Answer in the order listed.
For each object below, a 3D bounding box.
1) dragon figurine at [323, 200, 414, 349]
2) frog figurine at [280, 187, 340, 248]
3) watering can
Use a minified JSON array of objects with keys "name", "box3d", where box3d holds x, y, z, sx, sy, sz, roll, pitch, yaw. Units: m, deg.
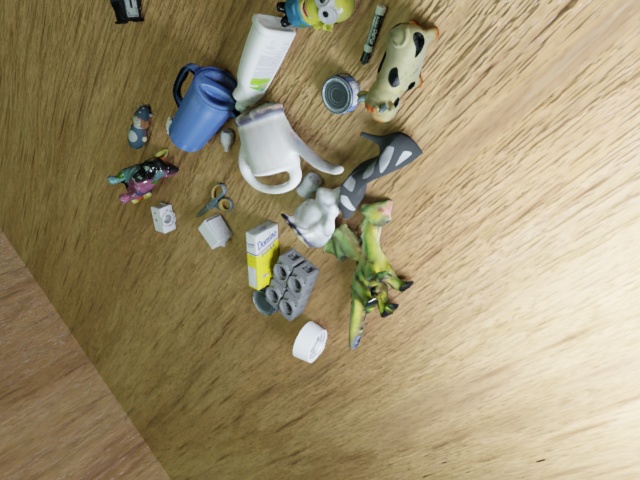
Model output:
[{"name":"dragon figurine","box3d":[0.090,0.071,1.263,0.247,0.123,0.401,55,136,30]},{"name":"frog figurine","box3d":[0.004,-0.063,1.251,0.121,0.159,0.139,52,179,-26]},{"name":"watering can","box3d":[-0.094,-0.227,1.243,0.346,0.105,0.222,-5,106,45]}]
